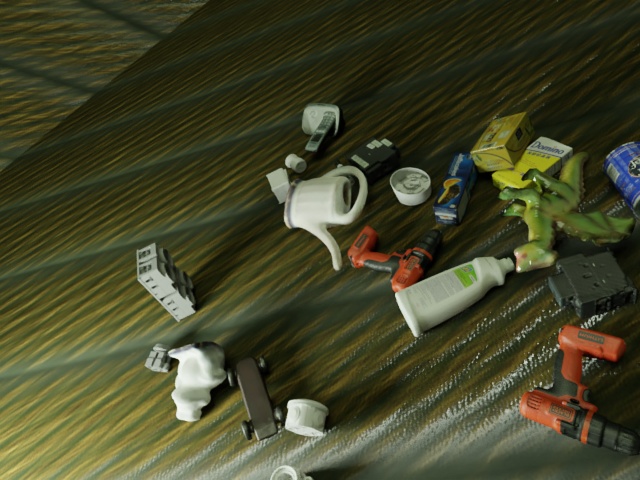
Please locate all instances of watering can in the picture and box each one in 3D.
[{"bbox_3d":[0.004,-0.068,1.347,0.224,0.356,0.102,-3,-42,25],"label":"watering can"}]

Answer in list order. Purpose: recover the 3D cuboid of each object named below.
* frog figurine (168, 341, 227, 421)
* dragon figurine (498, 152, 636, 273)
[{"bbox_3d":[-0.264,0.309,1.135,0.136,0.161,0.122,-18,-12,23],"label":"frog figurine"},{"bbox_3d":[0.535,-0.063,1.089,0.414,0.119,0.246,-31,48,-20],"label":"dragon figurine"}]
